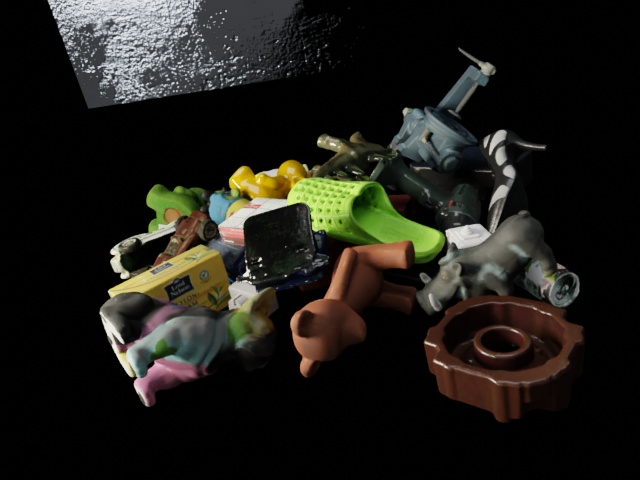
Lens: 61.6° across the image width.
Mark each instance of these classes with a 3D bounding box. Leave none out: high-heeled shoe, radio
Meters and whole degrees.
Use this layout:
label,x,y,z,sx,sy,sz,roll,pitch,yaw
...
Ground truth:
label,x,y,z,sx,sy,sz,roll,pitch,yaw
high-heeled shoe,0.304,-0.097,0.957,0.145,0.086,0.249,13,63,50
radio,0.311,-0.142,1.122,0.230,0.073,0.131,9,33,39

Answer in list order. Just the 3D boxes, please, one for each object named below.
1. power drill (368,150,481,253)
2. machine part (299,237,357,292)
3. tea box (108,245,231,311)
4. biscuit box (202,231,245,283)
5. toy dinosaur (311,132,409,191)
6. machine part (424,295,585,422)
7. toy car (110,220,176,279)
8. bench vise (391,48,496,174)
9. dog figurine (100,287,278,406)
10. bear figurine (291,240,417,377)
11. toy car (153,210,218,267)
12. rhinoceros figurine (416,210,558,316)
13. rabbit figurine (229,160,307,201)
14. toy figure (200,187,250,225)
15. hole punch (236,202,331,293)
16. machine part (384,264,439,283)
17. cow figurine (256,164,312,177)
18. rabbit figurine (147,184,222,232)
label,x,y,z,sx,sy,sz,roll,pitch,yaw
power drill,0.187,-0.070,0.937,0.207,0.086,0.232,28,33,14
machine part,-0.002,-0.003,0.953,0.201,0.087,0.201,-18,27,-10
tea box,-0.230,0.088,0.850,0.169,0.098,0.068,-31,31,-31
biscuit box,-0.188,0.025,0.984,0.203,0.059,0.063,17,63,46
toy dinosaur,0.083,-0.168,1.179,0.199,0.104,0.471,17,28,30
machine part,0.213,0.130,0.625,0.179,0.056,0.179,-10,24,4
toy car,-0.312,0.012,1.064,0.202,0.073,0.056,-24,27,-22
bench vise,0.249,-0.246,1.055,0.129,0.240,0.224,24,28,-19
dog figurine,-0.165,0.120,0.739,0.219,0.108,0.192,-22,46,-29
bear figurine,0.047,0.089,0.709,0.132,0.120,0.196,3,31,21
toy car,-0.259,0.032,0.947,0.089,0.053,0.202,14,64,40
rhinoceros figurine,0.217,0.041,0.716,0.190,0.112,0.073,-40,28,22
rabbit figurine,-0.088,-0.116,1.167,0.163,0.121,0.173,23,49,33
toy figure,-0.157,-0.050,1.081,0.180,0.082,0.089,27,49,30
hole punch,-0.047,0.021,0.794,0.142,0.092,0.116,-12,61,12
machine part,0.142,0.050,0.840,0.084,0.039,0.139,-23,26,-33
cow figurine,-0.075,-0.141,1.294,0.167,0.068,0.098,-5,20,12
rabbit figurine,-0.284,-0.079,1.193,0.159,0.121,0.170,-1,21,10
